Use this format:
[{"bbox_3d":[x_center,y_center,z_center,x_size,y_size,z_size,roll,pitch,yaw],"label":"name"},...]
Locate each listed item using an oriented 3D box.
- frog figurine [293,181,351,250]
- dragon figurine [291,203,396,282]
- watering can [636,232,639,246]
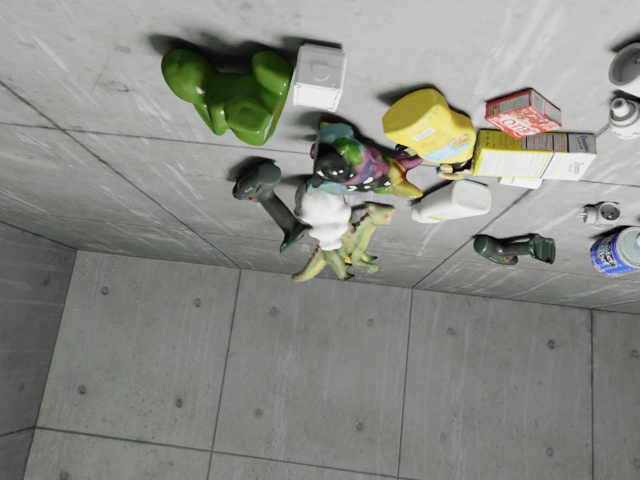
[{"bbox_3d":[0.004,-0.060,1.194,0.137,0.161,0.121,5,166,12],"label":"frog figurine"},{"bbox_3d":[0.033,-0.006,1.435,0.407,0.240,0.124,-16,-159,30],"label":"dragon figurine"},{"bbox_3d":[0.838,-0.012,1.053,0.347,0.105,0.223,-2,164,43],"label":"watering can"}]
